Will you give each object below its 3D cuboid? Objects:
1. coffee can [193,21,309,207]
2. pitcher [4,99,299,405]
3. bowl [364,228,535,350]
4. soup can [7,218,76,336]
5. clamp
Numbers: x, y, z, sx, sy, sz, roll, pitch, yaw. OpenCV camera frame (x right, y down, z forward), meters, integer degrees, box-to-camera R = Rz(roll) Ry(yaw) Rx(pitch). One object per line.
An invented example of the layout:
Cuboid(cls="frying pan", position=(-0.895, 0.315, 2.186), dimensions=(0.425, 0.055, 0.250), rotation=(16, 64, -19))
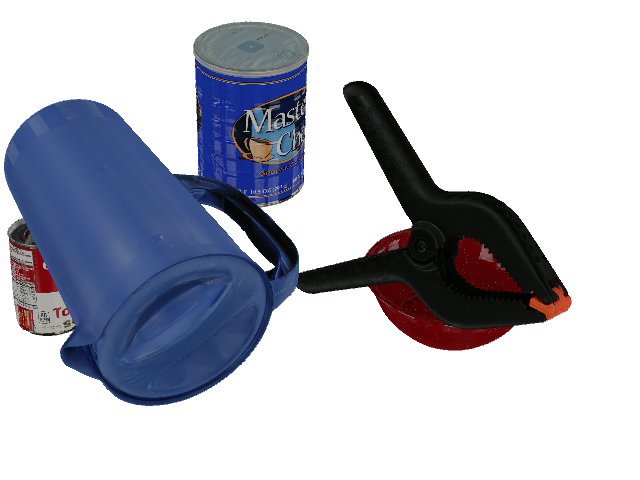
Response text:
Cuboid(cls="coffee can", position=(-0.064, -0.116, 0.984), dimensions=(0.103, 0.140, 0.103), rotation=(2, 35, -1))
Cuboid(cls="pitcher", position=(-0.138, -0.006, 0.801), dimensions=(0.149, 0.145, 0.243), rotation=(28, 16, -49))
Cuboid(cls="bowl", position=(0.116, 0.050, 0.964), dimensions=(0.162, 0.055, 0.162), rotation=(3, 33, -2))
Cuboid(cls="soup can", position=(-0.268, 0.034, 1.046), dimensions=(0.068, 0.102, 0.068), rotation=(2, 27, -1))
Cuboid(cls="clamp", position=(0.075, -0.010, 0.727), dimensions=(0.210, 0.165, 0.036), rotation=(22, 23, 32))
